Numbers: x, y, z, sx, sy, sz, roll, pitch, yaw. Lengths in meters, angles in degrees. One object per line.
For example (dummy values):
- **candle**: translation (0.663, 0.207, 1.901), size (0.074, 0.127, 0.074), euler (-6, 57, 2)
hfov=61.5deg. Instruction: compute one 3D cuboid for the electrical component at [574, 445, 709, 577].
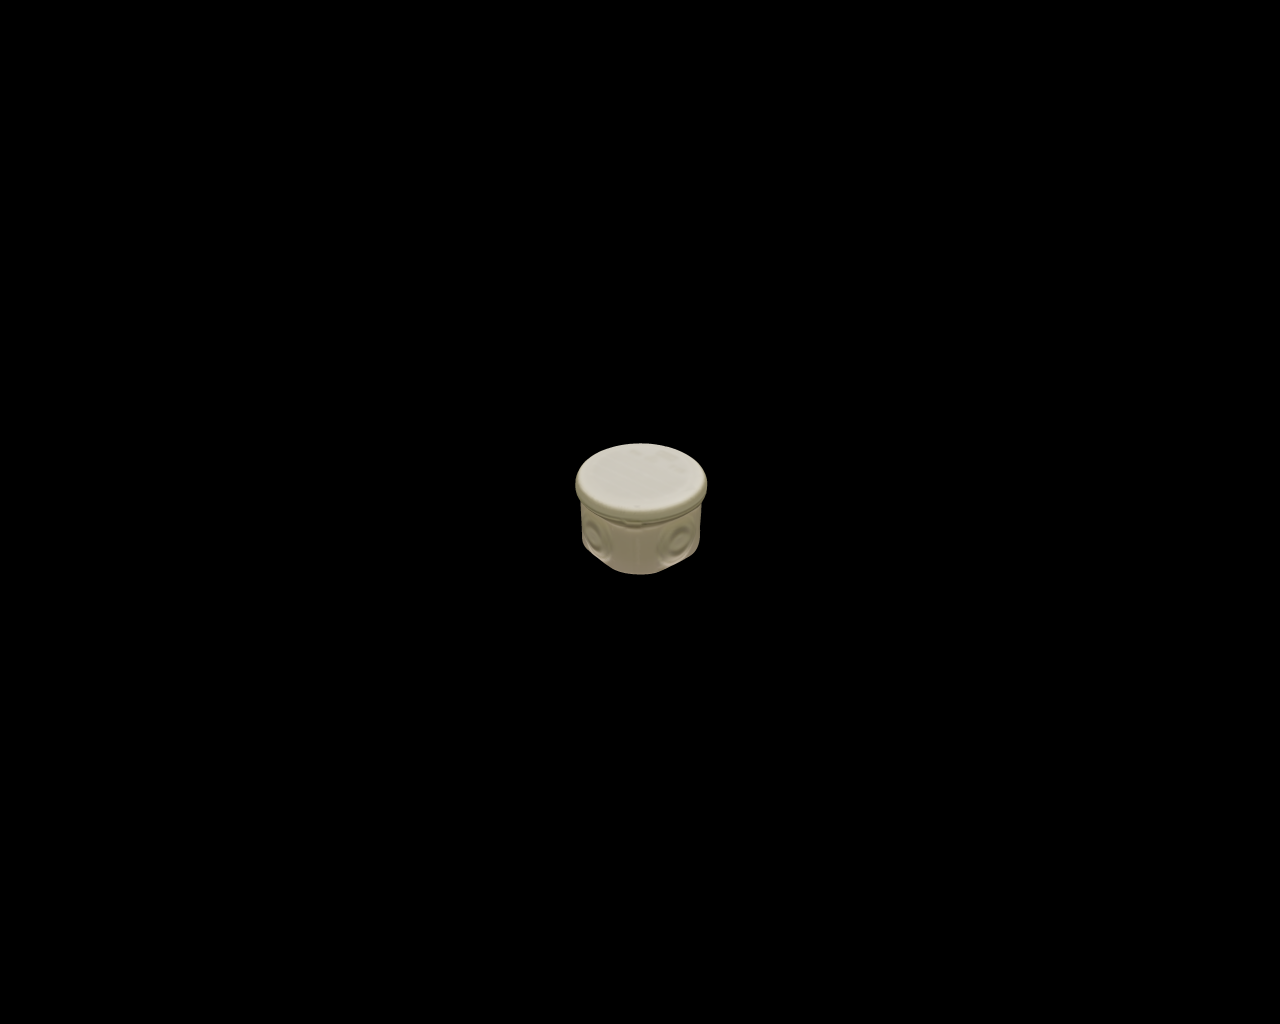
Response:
- **electrical component**: translation (0.001, -0.003, 0.650), size (0.080, 0.050, 0.080), euler (0, 34, 0)
